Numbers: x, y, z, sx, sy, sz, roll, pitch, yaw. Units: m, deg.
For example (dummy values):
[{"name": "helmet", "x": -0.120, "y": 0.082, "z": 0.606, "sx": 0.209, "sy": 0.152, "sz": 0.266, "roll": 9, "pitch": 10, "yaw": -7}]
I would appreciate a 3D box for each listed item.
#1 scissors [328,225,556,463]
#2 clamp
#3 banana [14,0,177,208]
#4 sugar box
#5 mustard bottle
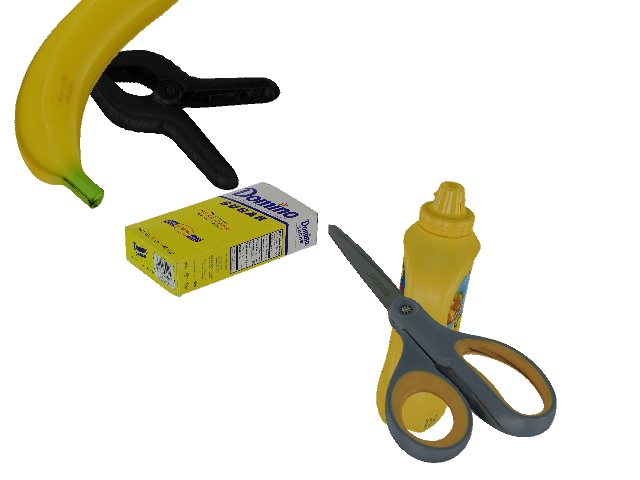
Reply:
[{"name": "scissors", "x": 0.039, "y": 0.056, "z": 0.598, "sx": 0.096, "sy": 0.016, "sz": 0.202, "roll": -32, "pitch": 46, "yaw": -28}, {"name": "clamp", "x": -0.120, "y": -0.124, "z": 0.917, "sx": 0.171, "sy": 0.120, "sz": 0.039, "roll": 30, "pitch": -39, "yaw": 2}, {"name": "banana", "x": -0.132, "y": -0.101, "z": 0.626, "sx": 0.069, "sy": 0.197, "sz": 0.037, "roll": 18, "pitch": -33, "yaw": -6}, {"name": "sugar box", "x": -0.098, "y": -0.006, "z": 1.076, "sx": 0.175, "sy": 0.048, "sz": 0.093, "roll": -24, "pitch": 39, "yaw": -35}, {"name": "mustard bottle", "x": 0.086, "y": 0.045, "z": 0.823, "sx": 0.058, "sy": 0.192, "sz": 0.096, "roll": 14, "pitch": 26, "yaw": 12}]
